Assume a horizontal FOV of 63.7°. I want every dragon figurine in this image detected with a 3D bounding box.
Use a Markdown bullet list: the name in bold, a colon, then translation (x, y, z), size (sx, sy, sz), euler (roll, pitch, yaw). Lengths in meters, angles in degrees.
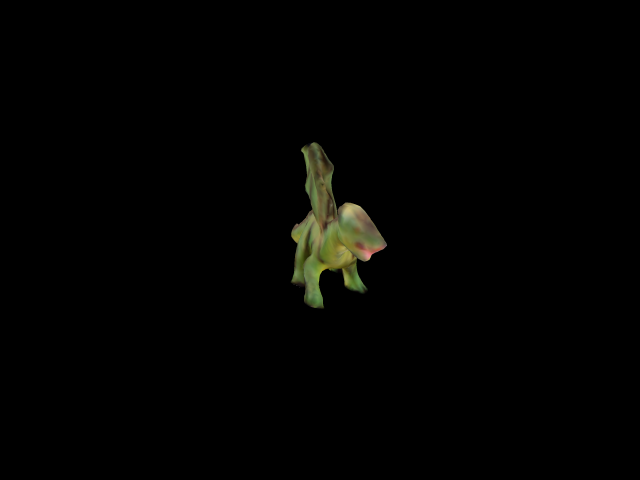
- **dragon figurine**: translation (0.003, -0.043, 0.850), size (0.122, 0.239, 0.416), euler (-7, 23, -18)
